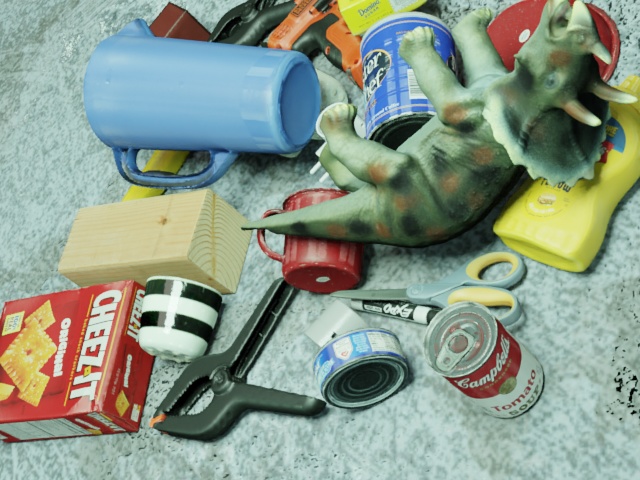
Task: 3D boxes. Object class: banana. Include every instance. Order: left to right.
[{"bbox_3d":[-0.195,-0.106,1.335,0.037,0.069,0.198,30,90,17],"label":"banana"}]

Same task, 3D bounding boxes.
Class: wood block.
[{"bbox_3d":[-0.192,0.010,1.237,0.206,0.090,0.090,-6,58,35],"label":"wood block"}]

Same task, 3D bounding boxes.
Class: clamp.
[{"bbox_3d":[-0.087,0.153,1.097,0.210,0.036,0.165,-38,46,15],"label":"clamp"},{"bbox_3d":[-0.077,-0.286,1.381,0.171,0.039,0.120,-44,39,11],"label":"clamp"}]

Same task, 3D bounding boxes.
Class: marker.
[{"bbox_3d":[0.081,0.069,1.036,0.121,0.020,0.020,10,69,41],"label":"marker"}]

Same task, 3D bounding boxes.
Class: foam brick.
[{"bbox_3d":[-0.181,-0.270,1.423,0.051,0.078,0.053,-53,43,-3],"label":"foam brick"}]

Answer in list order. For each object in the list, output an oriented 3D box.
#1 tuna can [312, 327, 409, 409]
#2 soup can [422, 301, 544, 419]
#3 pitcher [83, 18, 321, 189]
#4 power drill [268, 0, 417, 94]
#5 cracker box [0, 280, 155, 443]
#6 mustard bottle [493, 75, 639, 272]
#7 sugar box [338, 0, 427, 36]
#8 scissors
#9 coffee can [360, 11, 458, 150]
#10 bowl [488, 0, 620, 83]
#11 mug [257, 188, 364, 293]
[{"bbox_3d":[0.038,0.120,0.988,0.086,0.086,0.034,-33,49,16],"label":"tuna can"},{"bbox_3d":[0.140,0.104,0.907,0.069,0.102,0.068,-20,51,27],"label":"soup can"},{"bbox_3d":[-0.127,-0.145,1.167,0.243,0.149,0.144,8,48,28],"label":"pitcher"},{"bbox_3d":[0.045,-0.259,1.257,0.184,0.057,0.188,-48,43,-2],"label":"power drill"},{"bbox_3d":[-0.294,0.142,1.240,0.214,0.072,0.164,-11,57,32],"label":"cracker box"},{"bbox_3d":[0.244,-0.068,0.973,0.096,0.058,0.191,23,77,48],"label":"mustard bottle"},{"bbox_3d":[0.060,-0.314,1.218,0.093,0.048,0.176,-23,46,13],"label":"sugar box"},{"bbox_3d":[0.109,0.039,1.019,0.202,0.016,0.096,13,55,41],"label":"scissors"},{"bbox_3d":[0.096,-0.152,1.112,0.103,0.102,0.140,-20,51,26],"label":"coffee can"},{"bbox_3d":[0.216,-0.192,1.079,0.162,0.055,0.162,-20,52,27],"label":"bowl"},{"bbox_3d":[-0.007,0.001,1.087,0.093,0.117,0.081,128,150,-61],"label":"mug"}]
